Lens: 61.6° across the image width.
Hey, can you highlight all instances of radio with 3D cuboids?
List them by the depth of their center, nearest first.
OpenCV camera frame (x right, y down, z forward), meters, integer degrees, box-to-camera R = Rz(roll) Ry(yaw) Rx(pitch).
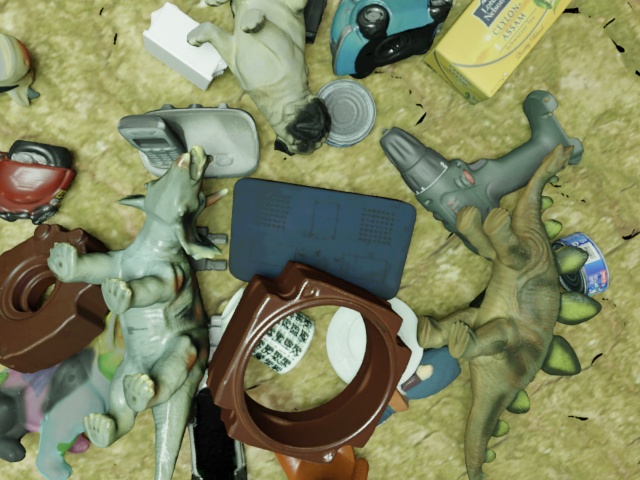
[{"bbox_3d":[-0.001,-0.002,0.694,0.230,0.073,0.131,8,95,-3],"label":"radio"}]

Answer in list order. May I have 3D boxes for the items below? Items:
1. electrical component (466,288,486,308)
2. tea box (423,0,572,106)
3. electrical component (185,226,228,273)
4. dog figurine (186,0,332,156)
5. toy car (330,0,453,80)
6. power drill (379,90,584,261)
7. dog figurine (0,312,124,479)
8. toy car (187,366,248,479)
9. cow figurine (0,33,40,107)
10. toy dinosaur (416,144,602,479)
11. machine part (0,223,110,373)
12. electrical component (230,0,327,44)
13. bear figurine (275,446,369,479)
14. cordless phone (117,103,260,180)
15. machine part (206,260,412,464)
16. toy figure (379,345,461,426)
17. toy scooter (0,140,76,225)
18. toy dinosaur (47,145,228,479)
[{"bbox_3d":[0.239,0.095,0.732,0.102,0.045,0.078,-36,95,-1],"label":"electrical component"},{"bbox_3d":[0.227,-0.271,0.690,0.098,0.068,0.169,38,92,-6],"label":"tea box"},{"bbox_3d":[-0.169,0.013,0.707,0.094,0.021,0.063,3,95,-5],"label":"electrical component"},{"bbox_3d":[-0.039,-0.214,0.631,0.190,0.121,0.172,48,63,-47],"label":"dog figurine"},{"bbox_3d":[0.076,-0.277,0.664,0.162,0.109,0.103,-23,78,-11],"label":"toy car"},{"bbox_3d":[0.219,-0.103,0.698,0.207,0.086,0.232,-38,98,-4],"label":"power drill"},{"bbox_3d":[-0.309,0.163,0.671,0.191,0.108,0.219,26,88,-3],"label":"dog figurine"},{"bbox_3d":[-0.138,0.266,0.714,0.073,0.056,0.201,-5,96,-10],"label":"toy car"},{"bbox_3d":[-0.429,-0.186,0.634,0.195,0.127,0.085,-17,95,12],"label":"cow figurine"},{"bbox_3d":[0.230,0.116,0.658,0.198,0.105,0.470,13,102,-18],"label":"toy dinosaur"},{"bbox_3d":[-0.327,0.065,0.638,0.179,0.056,0.179,-9,59,15],"label":"machine part"},{"bbox_3d":[-0.048,-0.306,0.673,0.115,0.058,0.134,15,93,-3],"label":"electrical component"},{"bbox_3d":[0.002,0.305,0.657,0.120,0.196,0.132,-22,95,1],"label":"bear figurine"},{"bbox_3d":[-0.145,-0.122,0.617,0.147,0.184,0.088,-2,90,-4],"label":"cordless phone"},{"bbox_3d":[-0.011,0.141,0.617,0.201,0.087,0.201,25,95,-20],"label":"machine part"},{"bbox_3d":[0.116,0.200,0.724,0.154,0.058,0.064,-30,122,-4],"label":"toy figure"},{"bbox_3d":[-0.397,-0.061,0.659,0.184,0.075,0.135,8,94,-2],"label":"toy scooter"},{"bbox_3d":[-0.179,0.098,0.614,0.131,0.192,0.404,5,103,28],"label":"toy dinosaur"}]
